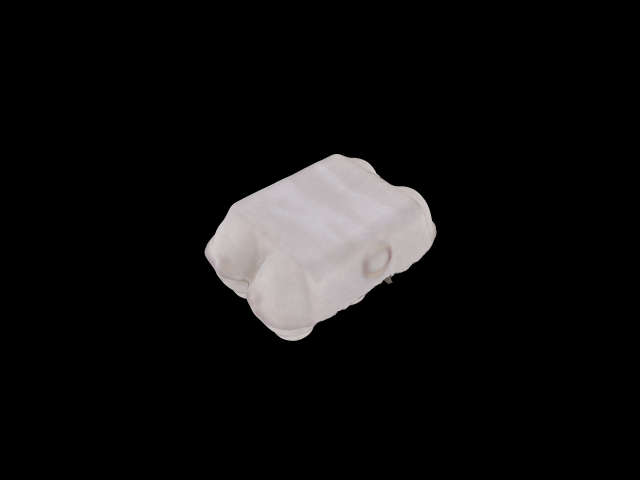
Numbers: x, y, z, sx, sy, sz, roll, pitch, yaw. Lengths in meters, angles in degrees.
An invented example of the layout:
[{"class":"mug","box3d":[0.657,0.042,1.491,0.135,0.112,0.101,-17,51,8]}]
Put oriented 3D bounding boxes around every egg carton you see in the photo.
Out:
[{"class":"egg carton","box3d":[0.004,0.001,0.400,0.151,0.069,0.107,-31,50,-30]}]
